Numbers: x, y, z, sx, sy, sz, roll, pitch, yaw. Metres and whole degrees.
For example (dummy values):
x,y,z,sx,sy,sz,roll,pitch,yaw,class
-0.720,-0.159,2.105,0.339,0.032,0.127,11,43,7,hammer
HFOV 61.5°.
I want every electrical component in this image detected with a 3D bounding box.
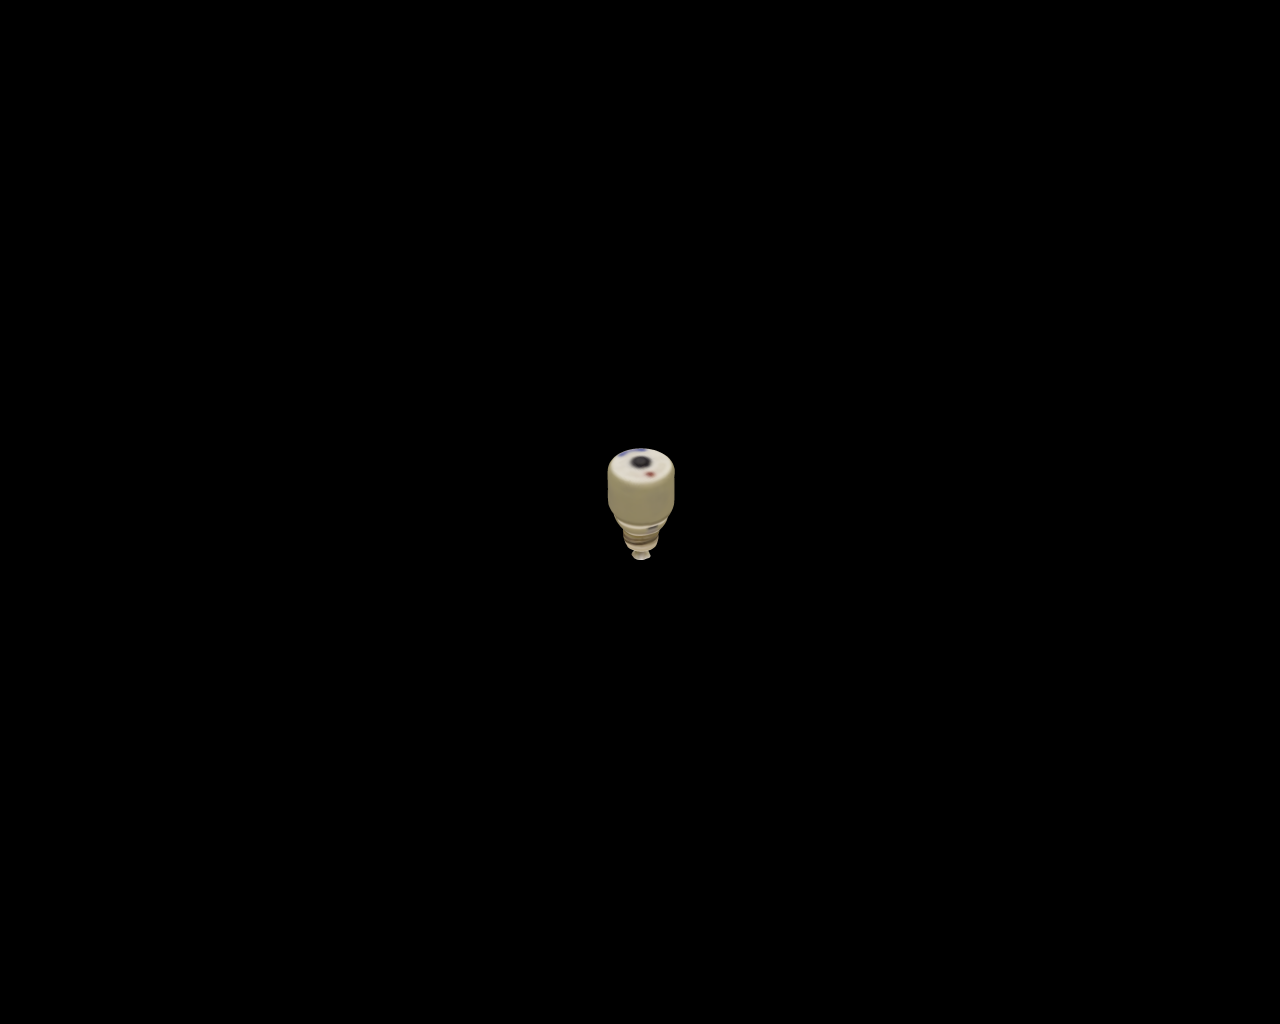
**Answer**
x,y,z,sx,sy,sz,roll,pitch,yaw,class
0.001,-0.003,0.650,0.040,0.078,0.040,0,38,0,electrical component
